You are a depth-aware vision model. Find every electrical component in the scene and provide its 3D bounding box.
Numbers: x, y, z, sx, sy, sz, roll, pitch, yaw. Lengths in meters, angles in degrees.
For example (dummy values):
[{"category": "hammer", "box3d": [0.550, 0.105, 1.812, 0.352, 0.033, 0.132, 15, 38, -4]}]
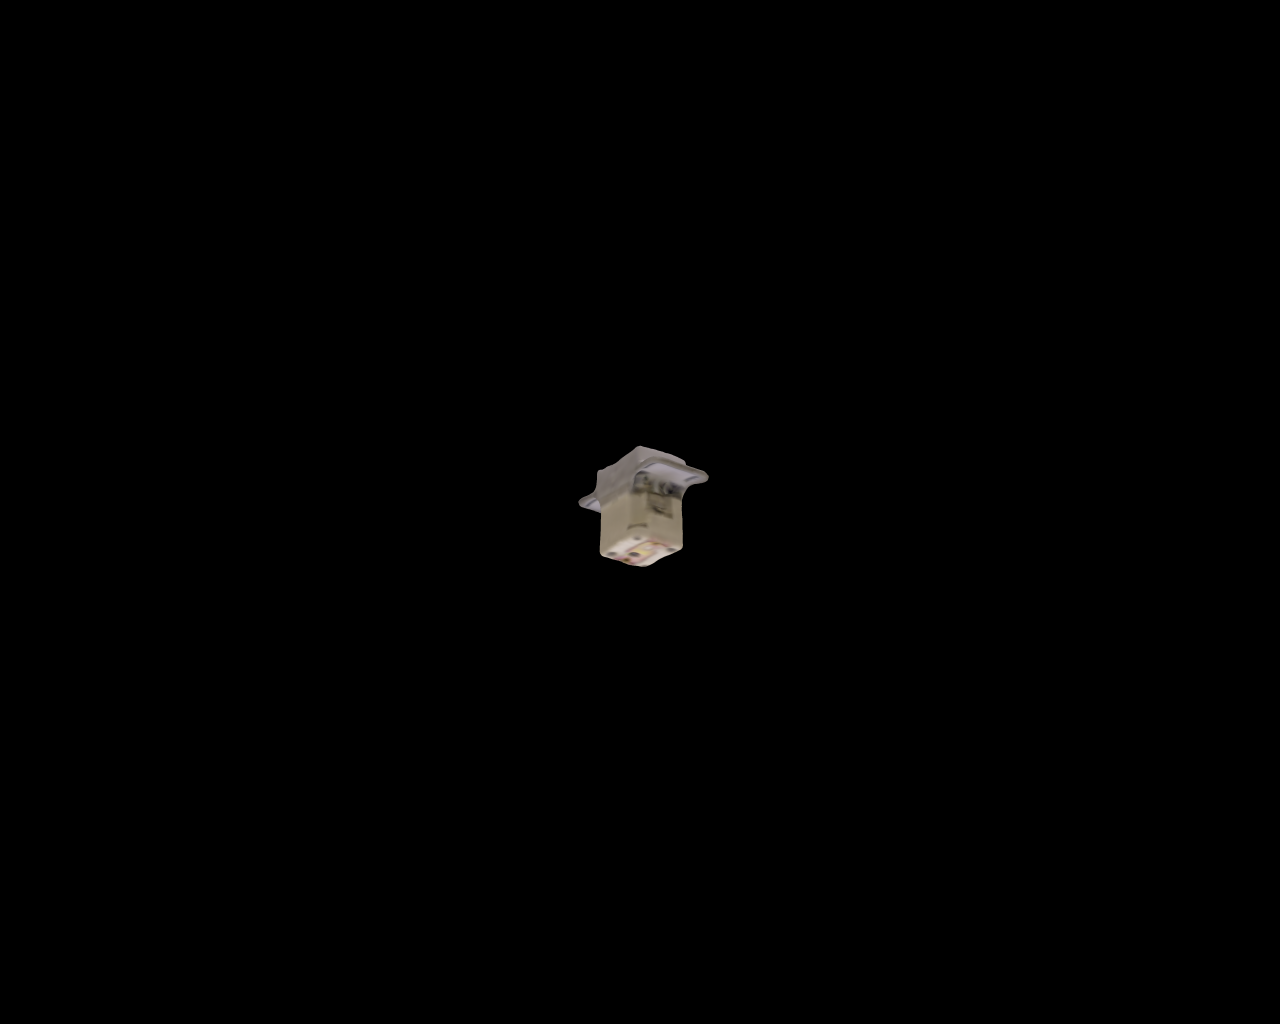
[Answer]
[{"category": "electrical component", "box3d": [0.001, -0.003, 0.650, 0.042, 0.064, 0.081, 17, -29, -32]}]
